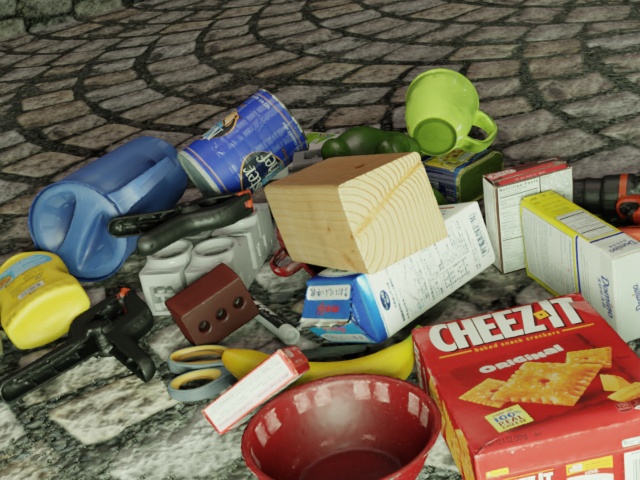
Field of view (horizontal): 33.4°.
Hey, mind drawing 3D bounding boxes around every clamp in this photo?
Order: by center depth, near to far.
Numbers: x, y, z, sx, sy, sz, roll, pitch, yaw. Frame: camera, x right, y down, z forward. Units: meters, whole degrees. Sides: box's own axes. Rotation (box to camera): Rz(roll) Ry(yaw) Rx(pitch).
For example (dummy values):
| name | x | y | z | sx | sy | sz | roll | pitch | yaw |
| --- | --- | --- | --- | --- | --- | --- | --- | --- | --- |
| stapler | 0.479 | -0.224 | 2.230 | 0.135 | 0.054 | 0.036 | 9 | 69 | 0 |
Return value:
| name | x | y | z | sx | sy | sz | roll | pitch | yaw |
| --- | --- | --- | --- | --- | --- | --- | --- | --- | --- |
| clamp | -0.221 | 0.106 | 1.125 | 0.165 | 0.036 | 0.209 | -6 | 21 | 17 |
| clamp | -0.152 | -0.021 | 1.225 | 0.171 | 0.039 | 0.120 | -17 | 25 | -15 |

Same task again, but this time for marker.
| name | x | y | z | sx | sy | sz | roll | pitch | yaw |
| --- | --- | --- | --- | --- | --- | --- | --- | --- | --- |
| marker | -0.058 | 0.082 | 1.135 | 0.020 | 0.020 | 0.121 | -21 | 26 | -23 |

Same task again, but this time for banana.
| name | x | y | z | sx | sy | sz | roll | pitch | yaw |
| --- | --- | --- | --- | --- | --- | --- | --- | --- | --- |
| banana | 0.003 | 0.122 | 0.992 | 0.198 | 0.037 | 0.069 | -6 | 34 | 8 |

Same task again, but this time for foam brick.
| name | x | y | z | sx | sy | sz | roll | pitch | yaw |
| --- | --- | --- | --- | --- | --- | --- | --- | --- | --- |
| foam brick | -0.113 | 0.071 | 1.122 | 0.078 | 0.053 | 0.051 | -36 | 30 | -16 |

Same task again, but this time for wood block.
| name | x | y | z | sx | sy | sz | roll | pitch | yaw |
| --- | --- | --- | --- | --- | --- | --- | --- | --- | --- |
| wood block | 0.029 | -0.030 | 1.069 | 0.090 | 0.090 | 0.206 | -25 | 11 | -18 |

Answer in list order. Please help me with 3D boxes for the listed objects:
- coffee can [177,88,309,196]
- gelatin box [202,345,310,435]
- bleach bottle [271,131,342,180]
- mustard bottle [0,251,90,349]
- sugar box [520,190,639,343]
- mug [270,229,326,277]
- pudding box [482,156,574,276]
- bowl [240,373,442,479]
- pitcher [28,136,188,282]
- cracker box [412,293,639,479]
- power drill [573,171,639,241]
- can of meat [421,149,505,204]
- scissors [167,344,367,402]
| name | x | y | z | sx | sy | sz | roll | pitch | yaw |
| --- | --- | --- | --- | --- | --- | --- | --- | --- | --- |
| coffee can | -0.099 | -0.114 | 1.383 | 0.140 | 0.102 | 0.103 | -40 | 31 | -11 |
| gelatin box | -0.054 | 0.129 | 0.934 | 0.089 | 0.030 | 0.073 | -39 | -8 | 6 |
| bleach bottle | -0.031 | -0.121 | 1.527 | 0.251 | 0.068 | 0.102 | 4 | 28 | 24 |
| mustard bottle | -0.338 | 0.058 | 1.253 | 0.096 | 0.058 | 0.192 | -35 | 30 | -13 |
| sugar box | 0.259 | 0.022 | 1.047 | 0.048 | 0.093 | 0.176 | -18 | 26 | -15 |
| mug | -0.008 | 0.002 | 1.222 | 0.117 | 0.093 | 0.082 | -40 | 26 | -11 |
| pudding box | 0.224 | -0.026 | 1.143 | 0.090 | 0.113 | 0.039 | -14 | 27 | -9 |
| bowl | 0.020 | 0.172 | 0.856 | 0.162 | 0.055 | 0.162 | -9 | 24 | 4 |
| pitcher | -0.256 | -0.056 | 1.391 | 0.149 | 0.145 | 0.242 | 12 | 26 | 12 |
| cracker box | 0.178 | 0.127 | 0.872 | 0.164 | 0.072 | 0.214 | -12 | 23 | -4 |
| power drill | 0.340 | -0.023 | 1.157 | 0.185 | 0.057 | 0.187 | -1 | 26 | 21 |
| can of meat | 0.175 | -0.085 | 1.368 | 0.084 | 0.057 | 0.101 | 16 | 35 | 43 |
| scissors | -0.062 | 0.128 | 1.040 | 0.202 | 0.016 | 0.096 | -1 | 27 | 19 |
